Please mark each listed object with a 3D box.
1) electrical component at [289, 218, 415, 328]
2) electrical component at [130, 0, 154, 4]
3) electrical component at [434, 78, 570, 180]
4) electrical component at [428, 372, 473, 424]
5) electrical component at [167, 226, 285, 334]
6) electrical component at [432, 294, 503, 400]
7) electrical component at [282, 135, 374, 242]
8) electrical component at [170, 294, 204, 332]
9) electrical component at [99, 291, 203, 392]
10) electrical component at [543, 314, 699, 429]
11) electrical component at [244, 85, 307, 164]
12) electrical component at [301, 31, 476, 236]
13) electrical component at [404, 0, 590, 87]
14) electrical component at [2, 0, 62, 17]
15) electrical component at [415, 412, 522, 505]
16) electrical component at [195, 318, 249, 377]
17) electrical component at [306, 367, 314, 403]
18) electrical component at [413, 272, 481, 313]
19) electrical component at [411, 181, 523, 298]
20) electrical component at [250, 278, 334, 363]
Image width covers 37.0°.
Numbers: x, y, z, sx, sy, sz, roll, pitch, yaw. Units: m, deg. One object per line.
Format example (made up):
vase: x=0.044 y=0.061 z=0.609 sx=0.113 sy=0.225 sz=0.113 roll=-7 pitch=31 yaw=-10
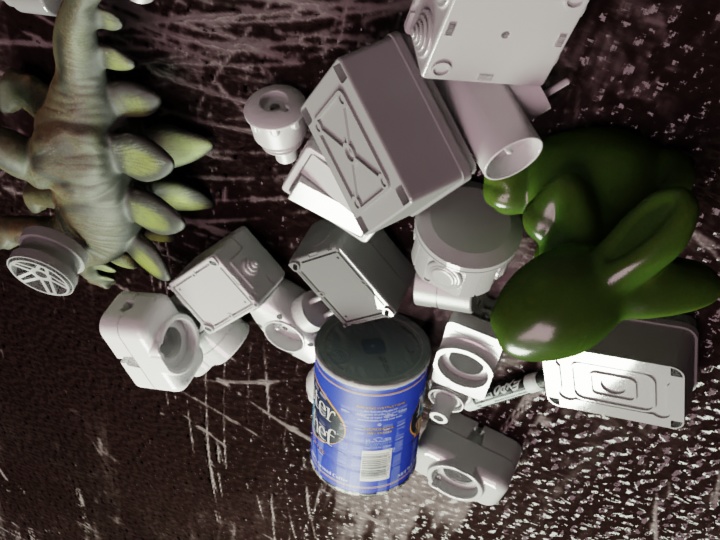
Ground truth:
electrical component: x=0.000 y=0.000 z=0.900 sx=0.062 sy=0.061 sz=0.096 roll=-16 pitch=124 yaw=43
electrical component: x=-0.136 y=-0.234 z=0.679 sx=0.078 sy=0.113 sz=0.057 roll=30 pitch=145 yaw=-1
electrical component: x=0.099 y=-0.112 z=0.711 sx=0.079 sy=0.077 sz=0.043 roll=-31 pitch=155 yaw=8
electrical component: x=0.081 y=0.108 z=0.969 sx=0.043 sy=0.062 sz=0.043 roll=19 pitch=145 yaw=14
electrical component: x=-0.116 y=0.005 z=0.976 sx=0.061 sy=0.061 sz=0.096 roll=50 pitch=135 yaw=-11
electrical component: x=0.097 y=0.065 z=0.916 sx=0.050 sy=0.055 sz=0.089 roll=22 pitch=142 yaw=10
electrical component: x=-0.003 y=-0.067 z=0.826 sx=0.096 sy=0.061 sz=0.061 roll=33 pitch=142 yaw=-5
electrical component: x=-0.156 y=0.026 z=1.032 sx=0.045 sy=0.055 sz=0.045 roll=17 pitch=141 yaw=15
electrical component: x=-0.191 y=0.067 z=1.009 sx=0.059 sy=0.053 sz=0.095 roll=3 pitch=135 yaw=31
electrical component: x=0.207 y=0.072 z=0.853 sx=0.113 sy=0.057 sz=0.078 roll=9 pitch=138 yaw=24
electrical component: x=-0.062 y=-0.108 z=0.831 sx=0.048 sy=0.048 sz=0.062 roll=15 pitch=147 yaw=18
electrical component: x=0.016 y=-0.090 z=0.737 sx=0.108 sy=0.056 sz=0.109 roll=63 pitch=160 yaw=2
electrical component: x=0.083 y=-0.158 z=0.648 sx=0.100 sy=0.048 sz=0.099 roll=1 pitch=146 yaw=-17
electrical component: x=-0.259 y=-0.219 z=0.833 sx=0.078 sy=0.040 sz=0.040 roll=12 pitch=139 yaw=22
electrical component: x=0.102 y=0.184 z=1.045 sx=0.095 sy=0.059 sz=0.053 roll=26 pitch=142 yaw=5
electrical component: x=-0.178 y=0.067 z=1.095 sx=0.074 sy=0.052 sz=0.138 roll=42 pitch=141 yaw=-16
electrical component: x=-0.033 y=0.113 z=1.063 sx=0.043 sy=0.043 sz=0.062 roll=33 pitch=143 yaw=-4
electrical component: x=0.073 y=0.006 z=0.867 sx=0.047 sy=0.055 sz=0.055 roll=12 pitch=139 yaw=15
electrical component: x=0.079 y=-0.023 z=0.810 sx=0.080 sy=0.080 sz=0.051 roll=23 pitch=147 yaw=8
electrical component: x=-0.051 y=0.041 z=0.992 sx=0.077 sy=0.044 sz=0.079 roll=44 pitch=140 yaw=-18
